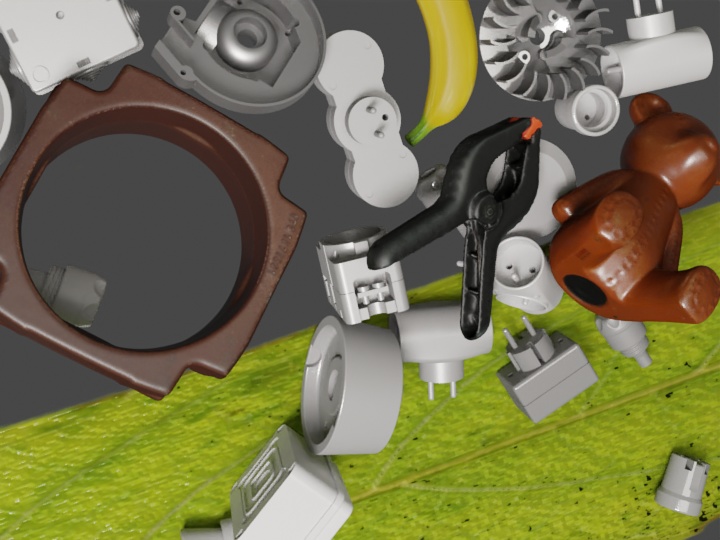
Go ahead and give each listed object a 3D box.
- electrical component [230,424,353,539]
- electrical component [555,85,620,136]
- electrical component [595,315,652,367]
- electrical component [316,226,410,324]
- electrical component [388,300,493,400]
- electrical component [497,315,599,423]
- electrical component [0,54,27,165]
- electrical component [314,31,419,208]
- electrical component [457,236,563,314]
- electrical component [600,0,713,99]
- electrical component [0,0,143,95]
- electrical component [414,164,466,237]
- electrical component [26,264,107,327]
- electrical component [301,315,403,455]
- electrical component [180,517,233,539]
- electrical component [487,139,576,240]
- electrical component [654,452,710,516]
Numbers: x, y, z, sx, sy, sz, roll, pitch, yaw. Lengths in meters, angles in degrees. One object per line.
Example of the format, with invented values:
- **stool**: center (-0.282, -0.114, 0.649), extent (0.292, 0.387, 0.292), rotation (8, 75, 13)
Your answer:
- **electrical component**: center (-0.055, 0.179, 0.840), extent (0.057, 0.113, 0.078), rotation (38, 92, -13)
- **electrical component**: center (0.180, -0.129, 0.862), extent (0.040, 0.046, 0.040), rotation (-2, 101, -11)
- **electrical component**: center (0.228, 0.057, 0.914), extent (0.035, 0.035, 0.061), rotation (-38, 108, -2)
- **electrical component**: center (0.000, 0.000, 0.828), extent (0.050, 0.089, 0.055), rotation (-14, 103, -9)
- **electrical component**: center (0.066, 0.067, 0.878), extent (0.077, 0.044, 0.079), rotation (-5, 102, -10)
- **electrical component**: center (0.146, 0.074, 0.893), extent (0.066, 0.047, 0.076), rotation (-34, 105, -3)
- **electrical component**: center (-0.296, -0.114, 0.761), extent (0.108, 0.060, 0.108), rotation (-2, 101, -10)
- **electrical component**: center (0.006, -0.113, 0.816), extent (0.052, 0.074, 0.138), rotation (-21, 104, -7)
- **electrical component**: center (0.118, 0.003, 0.866), extent (0.079, 0.077, 0.044), rotation (9, 77, 25)
- **electrical component**: center (0.235, -0.184, 0.863), extent (0.077, 0.044, 0.079), rotation (-14, 103, -8)
- **electrical component**: center (-0.214, -0.182, 0.772), extent (0.100, 0.048, 0.099), rotation (-26, 105, -5)
- **electrical component**: center (0.071, -0.053, 0.861), extent (0.035, 0.035, 0.061), rotation (-37, 109, -2)
- **electrical component**: center (-0.226, 0.016, 0.810), extent (0.062, 0.043, 0.043), rotation (21, 96, -13)
- **electrical component**: center (-0.001, 0.092, 0.839), extent (0.060, 0.108, 0.108), rotation (8, 99, -19)
- **electrical component**: center (-0.114, 0.226, 0.872), extent (0.055, 0.045, 0.045), rotation (-11, 103, -10)
- **electrical component**: center (0.128, -0.067, 0.861), extent (0.080, 0.051, 0.080), rotation (-2, 101, -11)
- **electrical component**: center (0.286, 0.188, 0.948), extent (0.040, 0.040, 0.046), rotation (16, 91, -14)
